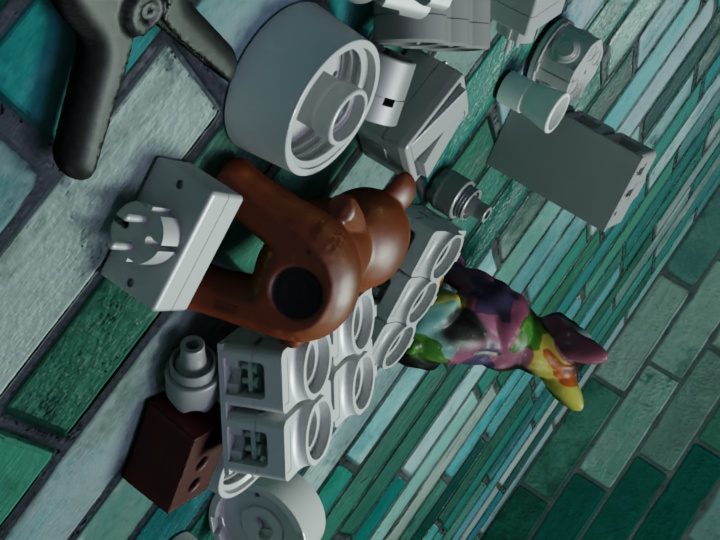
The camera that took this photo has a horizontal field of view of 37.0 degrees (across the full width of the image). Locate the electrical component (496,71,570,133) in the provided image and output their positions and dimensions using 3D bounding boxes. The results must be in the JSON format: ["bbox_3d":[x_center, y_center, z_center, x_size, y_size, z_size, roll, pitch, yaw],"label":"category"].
[{"bbox_3d":[0.169,-0.170,1.069,0.044,0.065,0.044,-47,158,-27],"label":"electrical component"}]

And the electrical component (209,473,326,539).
[{"bbox_3d":[-0.085,0.238,1.039,0.060,0.108,0.108,-37,152,-56],"label":"electrical component"}]

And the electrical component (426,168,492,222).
[{"bbox_3d":[0.100,-0.070,1.064,0.043,0.062,0.043,-47,157,-26],"label":"electrical component"}]

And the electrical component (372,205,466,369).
[{"bbox_3d":[0.037,0.016,1.045,0.150,0.062,0.089,-63,159,14],"label":"electrical component"}]

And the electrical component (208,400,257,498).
[{"bbox_3d":[-0.101,0.144,0.922,0.108,0.060,0.108,-47,157,-27],"label":"electrical component"}]

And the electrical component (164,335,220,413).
[{"bbox_3d":[-0.123,0.074,0.795,0.043,0.043,0.062,-42,154,-35],"label":"electrical component"}]

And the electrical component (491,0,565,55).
[{"bbox_3d":[0.144,-0.227,0.953,0.066,0.047,0.076,-39,153,-40],"label":"electrical component"}]

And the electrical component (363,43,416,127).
[{"bbox_3d":[0.009,-0.136,0.774,0.055,0.055,0.047,-14,130,-62],"label":"electrical component"}]

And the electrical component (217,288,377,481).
[{"bbox_3d":[-0.042,0.080,0.866,0.186,0.060,0.105,-39,131,-63],"label":"electrical component"}]

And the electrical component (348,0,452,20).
[{"bbox_3d":[0.017,-0.195,0.682,0.057,0.078,0.058,1,123,-42],"label":"electrical component"}]

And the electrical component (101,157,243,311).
[{"bbox_3d":[-0.124,-0.022,0.647,0.083,0.047,0.076,-61,159,11],"label":"electrical component"}]

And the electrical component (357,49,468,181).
[{"bbox_3d":[0.049,-0.128,0.863,0.096,0.061,0.061,-52,159,-13],"label":"electrical component"}]

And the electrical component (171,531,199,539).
[{"bbox_3d":[-0.177,0.313,0.980,0.138,0.074,0.052,-46,157,-27],"label":"electrical component"}]

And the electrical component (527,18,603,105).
[{"bbox_3d":[0.213,-0.217,1.121,0.080,0.051,0.080,-47,157,-26],"label":"electrical component"}]

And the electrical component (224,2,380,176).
[{"bbox_3d":[-0.030,-0.113,0.706,0.108,0.060,0.108,-47,157,-26],"label":"electrical component"}]

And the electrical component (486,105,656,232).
[{"bbox_3d":[0.226,-0.120,1.149,0.062,0.150,0.089,-20,138,-57],"label":"electrical component"}]

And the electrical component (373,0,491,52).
[{"bbox_3d":[0.054,-0.200,0.787,0.138,0.052,0.073,-16,108,-62],"label":"electrical component"}]
